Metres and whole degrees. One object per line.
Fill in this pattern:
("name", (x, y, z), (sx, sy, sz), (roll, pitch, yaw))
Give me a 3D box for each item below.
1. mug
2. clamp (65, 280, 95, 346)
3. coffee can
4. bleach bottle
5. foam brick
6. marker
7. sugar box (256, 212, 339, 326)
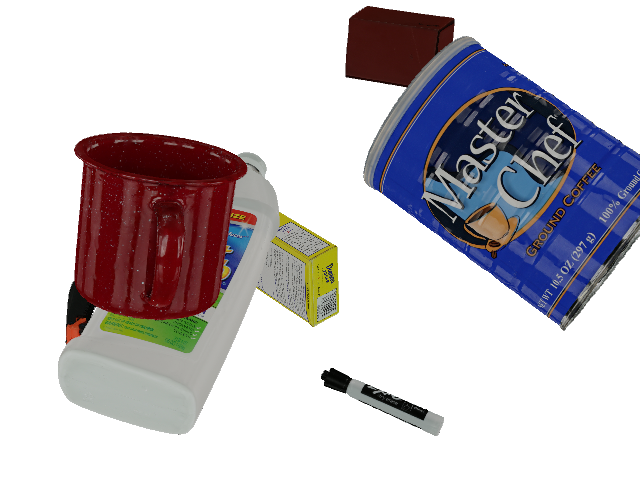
("mug", (-0.088, -0.004, 0.576), (0.093, 0.081, 0.117), (3, 19, -19))
("clamp", (-0.182, 0.038, 1.028), (0.165, 0.036, 0.209), (26, 36, 24))
("coffee can", (0.109, -0.033, 0.595), (0.140, 0.103, 0.102), (38, 11, 14))
("bleach bottle", (-0.097, 0.020, 0.793), (0.102, 0.068, 0.250), (17, 46, 3))
("foam brick", (0.065, -0.158, 0.876), (0.078, 0.051, 0.053), (12, 26, 18))
("marker", (0.056, 0.148, 0.990), (0.121, 0.020, 0.020), (22, 7, 16))
("sugar box", (-0.052, 0.015, 1.188), (0.048, 0.093, 0.176), (-25, 41, -31))
